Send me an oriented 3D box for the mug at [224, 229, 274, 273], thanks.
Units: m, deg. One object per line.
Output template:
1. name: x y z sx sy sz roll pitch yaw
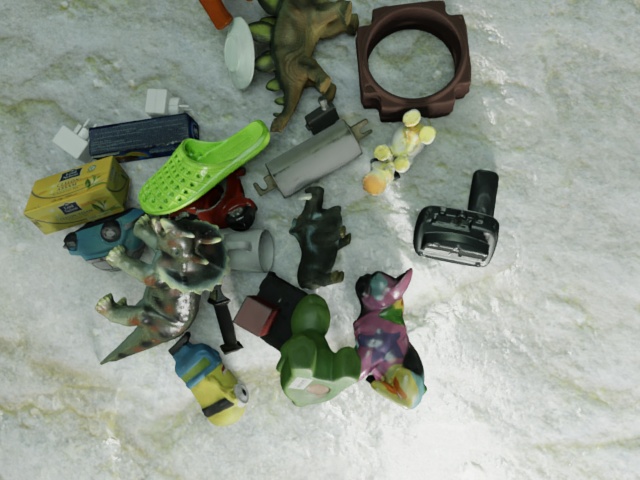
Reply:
1. mug: -0.151 0.022 0.982 0.107 0.109 0.080 -4 84 17

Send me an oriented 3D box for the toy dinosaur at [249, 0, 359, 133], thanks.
1. toy dinosaur: -0.032 -0.419 1.015 0.199 0.105 0.471 15 80 11

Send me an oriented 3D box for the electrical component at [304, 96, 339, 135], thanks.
1. electrical component: 0.002 -0.224 0.995 0.063 0.094 0.021 -33 62 -1

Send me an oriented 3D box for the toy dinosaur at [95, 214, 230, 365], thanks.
1. toy dinosaur: -0.275 0.101 0.942 0.192 0.131 0.404 25 122 7

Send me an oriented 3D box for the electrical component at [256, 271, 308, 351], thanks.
1. electrical component: -0.065 0.137 0.982 0.134 0.058 0.115 32 90 8

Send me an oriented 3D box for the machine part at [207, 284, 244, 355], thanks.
1. machine part: -0.179 0.139 0.989 0.039 0.084 0.138 -16 92 -27

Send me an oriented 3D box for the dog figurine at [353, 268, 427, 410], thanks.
1. dog figurine: 0.128 0.158 0.938 0.192 0.108 0.219 26 85 8

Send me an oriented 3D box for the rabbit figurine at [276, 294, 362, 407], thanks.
1. rabbit figurine: -0.008 0.177 0.890 0.121 0.159 0.170 9 47 -12

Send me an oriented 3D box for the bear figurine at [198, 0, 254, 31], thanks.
1. bear figurine: -0.173 -0.502 1.014 0.120 0.196 0.131 -32 114 28

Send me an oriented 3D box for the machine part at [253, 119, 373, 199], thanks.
1. machine part: -0.011 -0.149 0.997 0.243 0.079 0.079 -31 82 1

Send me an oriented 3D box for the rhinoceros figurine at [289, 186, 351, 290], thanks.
1. rhinoceros figurine: -0.002 -0.003 0.987 0.112 0.073 0.190 2 86 17

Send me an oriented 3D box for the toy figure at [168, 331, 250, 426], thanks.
1. toy figure: -0.203 0.252 0.972 0.180 0.082 0.089 46 109 1

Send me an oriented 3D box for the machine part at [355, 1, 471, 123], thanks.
1. machine part: 0.170 -0.328 0.993 0.201 0.087 0.201 -5 85 5

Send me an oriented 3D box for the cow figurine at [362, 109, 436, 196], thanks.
1. cow figurine: 0.140 -0.157 0.983 0.068 0.098 0.167 41 108 2

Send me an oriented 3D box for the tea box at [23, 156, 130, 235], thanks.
1. tea box: -0.455 -0.084 1.013 0.170 0.068 0.098 -18 47 7

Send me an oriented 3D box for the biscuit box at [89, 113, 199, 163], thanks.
1. biscuit box: -0.338 -0.193 1.041 0.203 0.059 0.062 -7 82 5

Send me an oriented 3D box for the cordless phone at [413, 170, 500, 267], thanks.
1. cordless phone: 0.252 -0.051 0.970 0.147 0.088 0.184 11 74 7

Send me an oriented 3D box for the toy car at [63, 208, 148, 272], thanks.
1. toy car: -0.389 0.008 1.007 0.162 0.109 0.102 -18 106 11

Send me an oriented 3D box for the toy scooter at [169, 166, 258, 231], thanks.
1. toy scooter: -0.194 -0.075 1.001 0.184 0.075 0.135 -6 60 23
